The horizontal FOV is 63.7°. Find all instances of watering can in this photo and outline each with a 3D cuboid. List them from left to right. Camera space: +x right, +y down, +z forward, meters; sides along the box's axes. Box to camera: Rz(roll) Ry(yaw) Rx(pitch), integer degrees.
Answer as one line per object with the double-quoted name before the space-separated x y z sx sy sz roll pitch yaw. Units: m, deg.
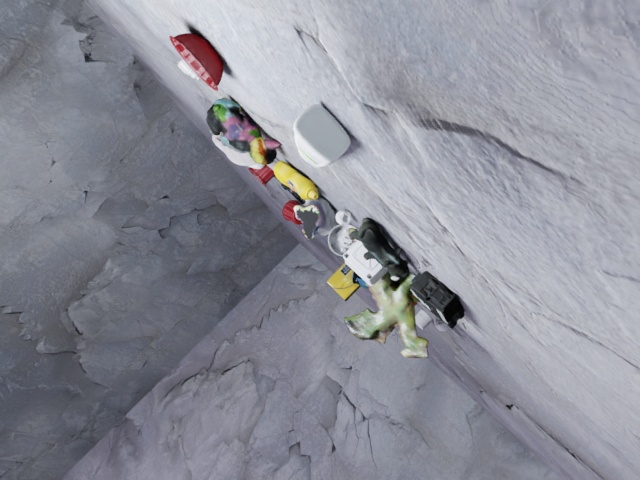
"watering can" -0.238 -0.305 1.719 0.350 0.105 0.220 25 162 27

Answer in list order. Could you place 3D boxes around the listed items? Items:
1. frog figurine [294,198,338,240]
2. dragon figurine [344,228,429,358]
"frog figurine" 0.005 -0.082 1.630 0.138 0.120 0.161 47 -149 12
"dragon figurine" 0.164 0.170 1.456 0.415 0.243 0.120 40 177 26
